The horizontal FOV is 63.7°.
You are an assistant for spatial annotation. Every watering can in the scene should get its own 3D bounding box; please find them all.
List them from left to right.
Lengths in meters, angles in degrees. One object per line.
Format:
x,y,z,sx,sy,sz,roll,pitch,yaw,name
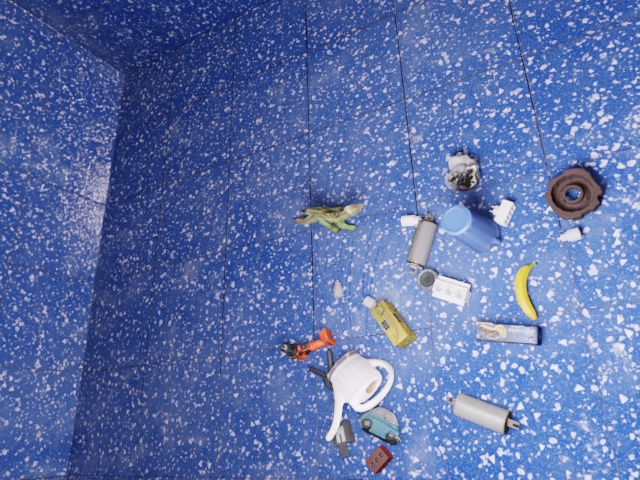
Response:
0.107,0.544,1.877,0.351,0.102,0.227,-37,44,-16,watering can

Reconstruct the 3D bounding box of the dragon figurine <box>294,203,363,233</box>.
0.007,-0.109,2.167,0.409,0.241,0.123,-5,76,29,dragon figurine

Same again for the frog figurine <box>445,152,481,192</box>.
0.543,-0.261,1.983,0.136,0.122,0.163,-45,18,21,frog figurine
